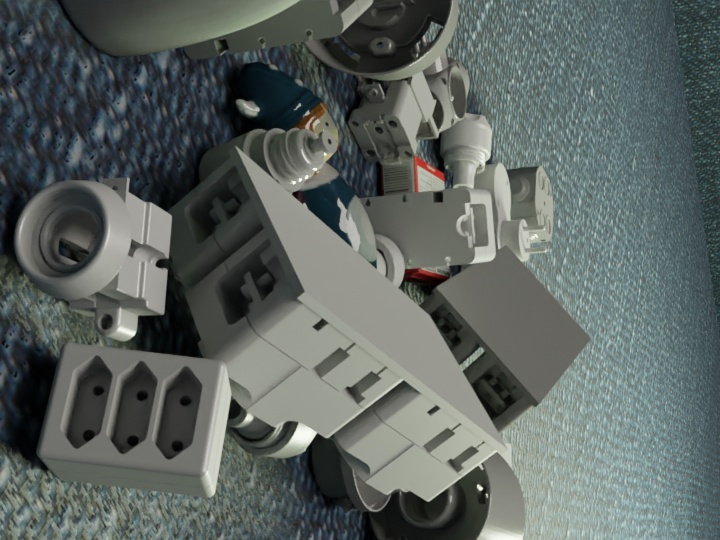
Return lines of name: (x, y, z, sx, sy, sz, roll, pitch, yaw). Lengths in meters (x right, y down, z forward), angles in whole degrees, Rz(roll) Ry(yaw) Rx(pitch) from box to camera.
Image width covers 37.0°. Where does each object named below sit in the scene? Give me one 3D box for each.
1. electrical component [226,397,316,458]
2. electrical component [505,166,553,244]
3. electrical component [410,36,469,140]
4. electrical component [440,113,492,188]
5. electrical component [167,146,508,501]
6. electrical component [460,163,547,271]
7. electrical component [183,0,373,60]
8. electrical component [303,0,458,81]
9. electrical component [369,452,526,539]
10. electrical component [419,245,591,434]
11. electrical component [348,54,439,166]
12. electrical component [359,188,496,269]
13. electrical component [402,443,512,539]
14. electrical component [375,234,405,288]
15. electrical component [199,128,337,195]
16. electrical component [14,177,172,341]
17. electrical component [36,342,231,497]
electrical component: (-0.050, 0.075, 0.556, 0.062, 0.043, 0.043, 26, 63, -62)
electrical component: (0.155, -0.062, 1.043, 0.080, 0.051, 0.080, -4, 90, -67)
electrical component: (0.051, -0.150, 0.826, 0.077, 0.044, 0.079, -54, 135, -56)
electrical component: (0.089, -0.098, 0.906, 0.043, 0.043, 0.062, 38, 53, -60)
electrical component: (-0.013, 0.036, 0.540, 0.186, 0.060, 0.105, 41, 15, -45)
electrical component: (0.127, -0.025, 0.944, 0.052, 0.074, 0.138, -2, 88, -67)
electrical component: (-0.045, -0.145, 0.547, 0.055, 0.089, 0.050, -57, 137, -54)
electrical component: (0.012, -0.168, 0.678, 0.064, 0.099, 0.099, -1, 87, -73)
electrical component: (0.057, 0.158, 0.723, 0.064, 0.099, 0.099, 34, 56, -54)
electrical component: (0.102, 0.054, 0.826, 0.105, 0.060, 0.186, 49, 24, 8)
electrical component: (0.021, -0.112, 0.756, 0.081, 0.042, 0.063, 60, 37, -44)
electrical component: (0.042, -0.027, 0.726, 0.056, 0.089, 0.050, -6, 92, -67)
electrical component: (0.070, 0.202, 0.788, 0.089, 0.062, 0.150, 20, 68, -63)
electrical component: (0.000, 0.000, 0.682, 0.055, 0.045, 0.045, -13, 98, -67)
electrical component: (-0.046, -0.053, 0.550, 0.040, 0.078, 0.040, 31, 51, -46)
electrical component: (-0.107, -0.008, 0.437, 0.055, 0.048, 0.066, 40, 50, -69)
electrical component: (-0.089, 0.068, 0.447, 0.076, 0.066, 0.047, 97, 0, -65)
